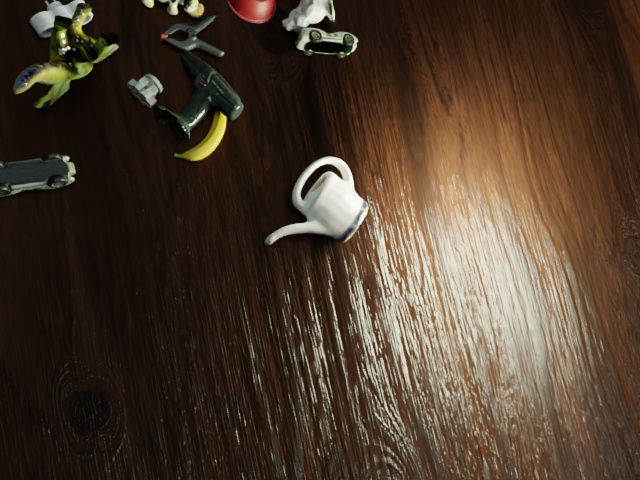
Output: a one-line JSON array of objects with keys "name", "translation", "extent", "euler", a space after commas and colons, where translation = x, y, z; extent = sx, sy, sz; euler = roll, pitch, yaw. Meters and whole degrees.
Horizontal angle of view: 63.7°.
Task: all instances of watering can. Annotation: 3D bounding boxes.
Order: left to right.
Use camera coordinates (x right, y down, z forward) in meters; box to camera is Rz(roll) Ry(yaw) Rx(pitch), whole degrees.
[{"name": "watering can", "translation": [0.004, -0.072, 1.436], "extent": [0.223, 0.353, 0.103], "euler": [39, -26, -15]}]

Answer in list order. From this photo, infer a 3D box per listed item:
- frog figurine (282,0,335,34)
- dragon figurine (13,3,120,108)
[{"name": "frog figurine", "translation": [-0.040, -0.691, 1.554], "extent": [0.159, 0.120, 0.140], "euler": [-10, 33, 2]}, {"name": "dragon figurine", "translation": [-0.567, -0.370, 1.141], "extent": [0.121, 0.420, 0.239], "euler": [37, -45, -15]}]
